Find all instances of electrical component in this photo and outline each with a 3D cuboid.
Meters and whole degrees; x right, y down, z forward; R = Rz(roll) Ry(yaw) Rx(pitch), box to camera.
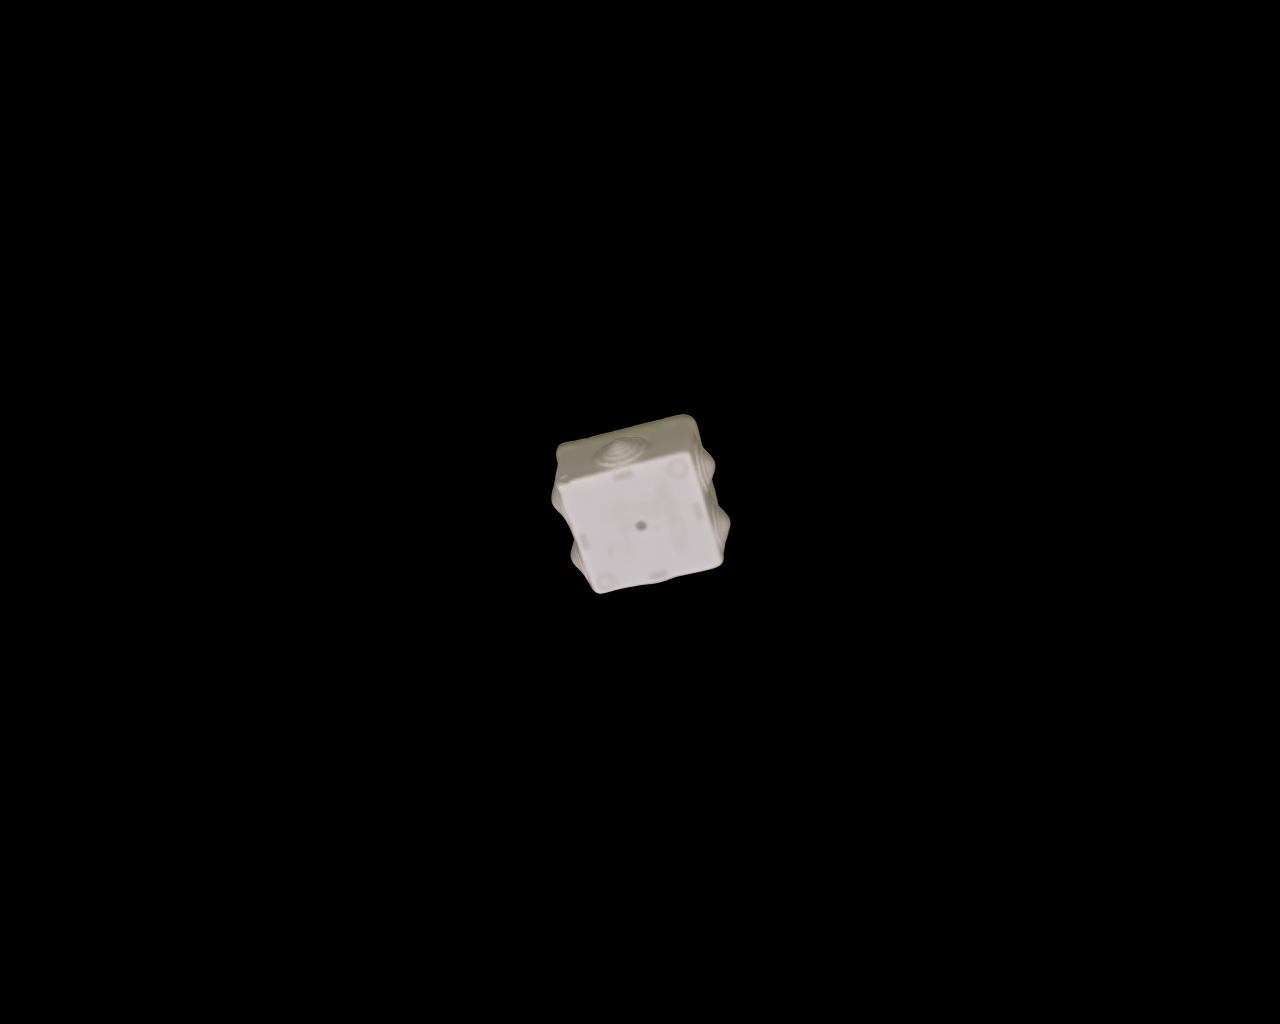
[{"bbox_3d":[0.001,-0.003,0.650,0.100,0.099,0.048,-13,28,7],"label":"electrical component"}]
